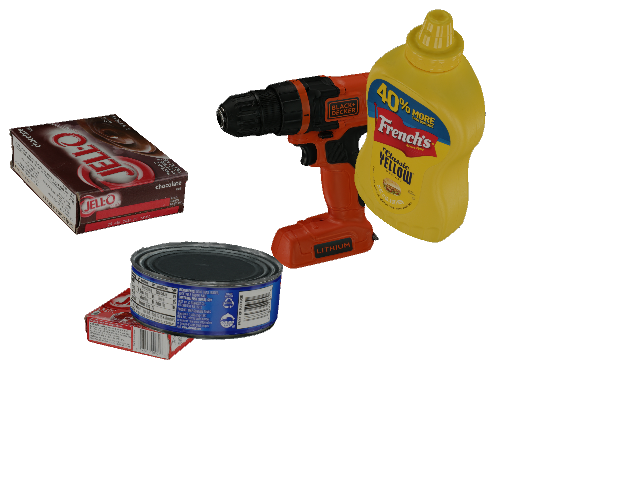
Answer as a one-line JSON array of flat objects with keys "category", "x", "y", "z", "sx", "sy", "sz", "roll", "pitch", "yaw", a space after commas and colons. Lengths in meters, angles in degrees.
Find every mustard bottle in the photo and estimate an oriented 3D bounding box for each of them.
[{"category": "mustard bottle", "x": 0.076, "y": -0.090, "z": 0.801, "sx": 0.058, "sy": 0.192, "sz": 0.096, "roll": -35, "pitch": 59, "yaw": -30}]

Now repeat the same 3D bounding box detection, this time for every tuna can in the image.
[{"category": "tuna can", "x": -0.065, "y": 0.027, "z": 0.606, "sx": 0.086, "sy": 0.034, "sz": 0.086, "roll": 5, "pitch": 14, "yaw": -1}]

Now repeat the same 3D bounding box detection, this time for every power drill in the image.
[{"category": "power drill", "x": -0.011, "y": -0.069, "z": 1.050, "sx": 0.184, "sy": 0.188, "sz": 0.057, "roll": -11, "pitch": 30, "yaw": -22}]

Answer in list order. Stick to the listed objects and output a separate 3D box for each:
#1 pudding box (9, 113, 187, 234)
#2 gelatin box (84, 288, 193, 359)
[{"category": "pudding box", "x": -0.166, "y": -0.052, "z": 0.790, "sx": 0.089, "sy": 0.039, "sz": 0.114, "roll": -13, "pitch": 35, "yaw": -38}, {"category": "gelatin box", "x": -0.159, "y": 0.074, "z": 0.979, "sx": 0.089, "sy": 0.030, "sz": 0.073, "roll": 10, "pitch": 22, "yaw": 21}]
